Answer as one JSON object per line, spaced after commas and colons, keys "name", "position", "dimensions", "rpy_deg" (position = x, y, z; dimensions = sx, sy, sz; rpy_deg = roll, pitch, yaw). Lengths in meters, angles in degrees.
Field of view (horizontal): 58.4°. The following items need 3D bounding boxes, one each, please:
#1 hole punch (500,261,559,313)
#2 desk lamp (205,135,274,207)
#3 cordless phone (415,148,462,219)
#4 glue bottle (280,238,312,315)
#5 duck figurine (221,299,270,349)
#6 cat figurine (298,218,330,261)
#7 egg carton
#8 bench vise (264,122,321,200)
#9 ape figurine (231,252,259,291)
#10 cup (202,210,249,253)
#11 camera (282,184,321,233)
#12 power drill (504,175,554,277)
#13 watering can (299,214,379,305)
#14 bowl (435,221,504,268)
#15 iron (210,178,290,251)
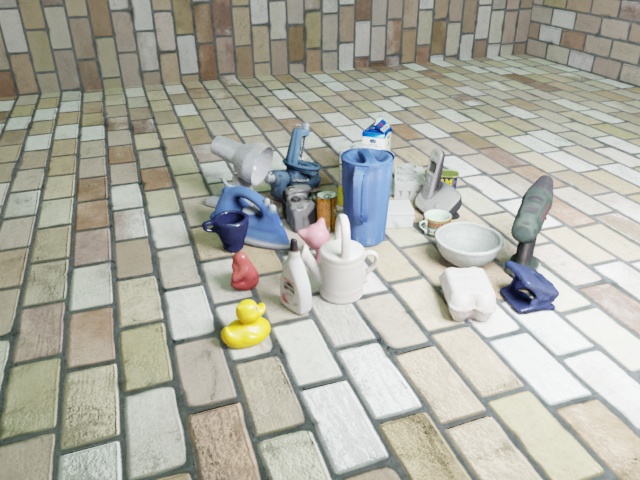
{"name": "hole punch", "position": [0.461, 0.096, 1.256], "dimensions": [0.101, 0.091, 0.108], "rpy_deg": [-6, 29, -11]}
{"name": "desk lamp", "position": [-0.237, -0.192, 1.659], "dimensions": [0.202, 0.214, 0.118], "rpy_deg": [12, 31, 22]}
{"name": "cordless phone", "position": [0.340, -0.156, 1.617], "dimensions": [0.094, 0.185, 0.147], "rpy_deg": [-13, 31, -22]}
{"name": "glue bottle", "position": [-0.054, 0.073, 1.218], "dimensions": [0.077, 0.173, 0.037], "rpy_deg": [24, 37, 37]}
{"name": "duck figurine", "position": [-0.150, 0.161, 1.147], "dimensions": [0.105, 0.086, 0.077], "rpy_deg": [-19, 34, -30]}
{"name": "cat figurine", "position": [0.013, 0.005, 1.398], "dimensions": [0.127, 0.118, 0.067], "rpy_deg": [10, 31, 19]}
{"name": "egg carton", "position": [0.320, 0.115, 1.245], "dimensions": [0.107, 0.069, 0.150], "rpy_deg": [-1, 29, -1]}
{"name": "bench vise", "position": [-0.073, -0.232, 1.724], "dimensions": [0.121, 0.220, 0.208], "rpy_deg": [13, 32, 23]}
{"name": "ape figurine", "position": [-0.179, 0.067, 1.313], "dimensions": [0.076, 0.092, 0.078], "rpy_deg": [12, 31, 21]}
{"name": "cup", "position": [-0.237, -0.015, 1.460], "dimensions": [0.118, 0.095, 0.091], "rpy_deg": [-9, 30, -15]}
{"name": "camera", "position": [-0.031, -0.101, 1.608], "dimensions": [0.137, 0.101, 0.143], "rpy_deg": [-9, 30, -16]}
{"name": "power drill", "position": [0.496, -0.024, 1.352], "dimensions": [0.075, 0.208, 0.230], "rpy_deg": [14, 32, 25]}
{"name": "watering can", "position": [0.041, 0.037, 1.259], "dimensions": [0.173, 0.194, 0.100], "rpy_deg": [-14, 32, -24]}
{"name": "bowl", "position": [0.362, 0.023, 1.407], "dimensions": [0.167, 0.075, 0.167], "rpy_deg": [0, 29, 0]}
{"name": "iron", "position": [-0.176, -0.073, 1.516], "dimensions": [0.257, 0.141, 0.119], "rpy_deg": [20, 35, 33]}
